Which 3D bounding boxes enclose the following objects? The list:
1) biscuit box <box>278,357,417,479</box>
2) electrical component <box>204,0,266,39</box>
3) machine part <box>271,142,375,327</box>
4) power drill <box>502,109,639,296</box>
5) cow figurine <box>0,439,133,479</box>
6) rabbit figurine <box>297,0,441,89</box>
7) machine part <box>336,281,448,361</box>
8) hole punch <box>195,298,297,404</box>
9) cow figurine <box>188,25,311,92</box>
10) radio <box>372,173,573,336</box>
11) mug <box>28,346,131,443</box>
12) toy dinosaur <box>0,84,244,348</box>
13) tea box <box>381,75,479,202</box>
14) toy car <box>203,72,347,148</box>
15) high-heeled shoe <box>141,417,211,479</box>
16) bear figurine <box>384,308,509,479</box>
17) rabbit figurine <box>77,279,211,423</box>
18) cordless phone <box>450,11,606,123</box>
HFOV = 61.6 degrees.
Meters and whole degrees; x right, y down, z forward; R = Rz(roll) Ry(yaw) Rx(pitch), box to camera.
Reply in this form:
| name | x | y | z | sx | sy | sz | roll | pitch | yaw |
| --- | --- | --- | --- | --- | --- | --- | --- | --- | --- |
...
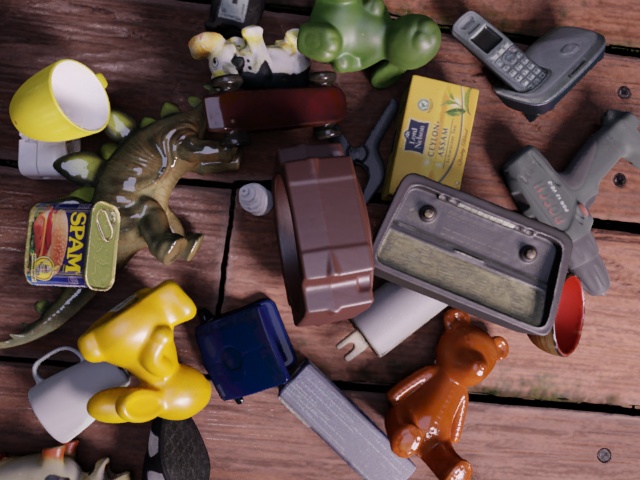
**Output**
| name | x | y | z | sx | sy | sz | roll | pitch | yaw |
| --- | --- | --- | --- | --- | --- | --- | --- | --- | --- |
| biscuit box | 0.034 | 0.251 | 0.719 | 0.202 | 0.059 | 0.063 | 44 | 84 | 1 |
| electrical component | -0.116 | -0.340 | 0.757 | 0.075 | 0.048 | 0.119 | 8 | 85 | -3 |
| machine part | -0.001 | -0.002 | 0.655 | 0.087 | 0.201 | 0.201 | -8 | 76 | -9 |
| power drill | 0.386 | -0.066 | 0.760 | 0.207 | 0.086 | 0.232 | -41 | 87 | 2 |
| cow figurine | -0.338 | 0.323 | 0.680 | 0.195 | 0.085 | 0.127 | -6 | 81 | -6 |
| rabbit figurine | 0.075 | -0.259 | 0.711 | 0.170 | 0.159 | 0.121 | 19 | 87 | 17 |
| machine part | 0.123 | 0.078 | 0.728 | 0.243 | 0.079 | 0.079 | -37 | 89 | -4 |
| hole punch | -0.099 | 0.145 | 0.706 | 0.116 | 0.092 | 0.142 | -23 | 91 | -1 |
| cow figurine | -0.090 | -0.229 | 0.718 | 0.167 | 0.068 | 0.098 | -11 | 95 | -30 |
| radio | 0.181 | 0.017 | 0.661 | 0.230 | 0.073 | 0.131 | 22 | 81 | 1 |
| mug | -0.311 | 0.185 | 0.698 | 0.107 | 0.081 | 0.109 | -32 | 83 | -17 |
| toy dinosaur | -0.248 | -0.043 | 0.705 | 0.199 | 0.105 | 0.471 | 27 | 76 | 6 |
| tea box | 0.151 | -0.131 | 0.749 | 0.098 | 0.068 | 0.169 | 11 | 86 | -3 |
| toy car | -0.054 | -0.167 | 0.687 | 0.202 | 0.053 | 0.089 | -13 | 103 | -29 |
| high-heeled shoe | -0.223 | 0.336 | 0.709 | 0.145 | 0.086 | 0.249 | -23 | 66 | 26 |
| bear figurine | 0.174 | 0.197 | 0.700 | 0.120 | 0.132 | 0.196 | 39 | 90 | -9 |
| rabbit figurine | -0.202 | 0.156 | 0.663 | 0.122 | 0.162 | 0.173 | -16 | 112 | 36 |
| cordless phone | 0.287 | -0.274 | 0.762 | 0.184 | 0.088 | 0.146 | 45 | 85 | 5 |
